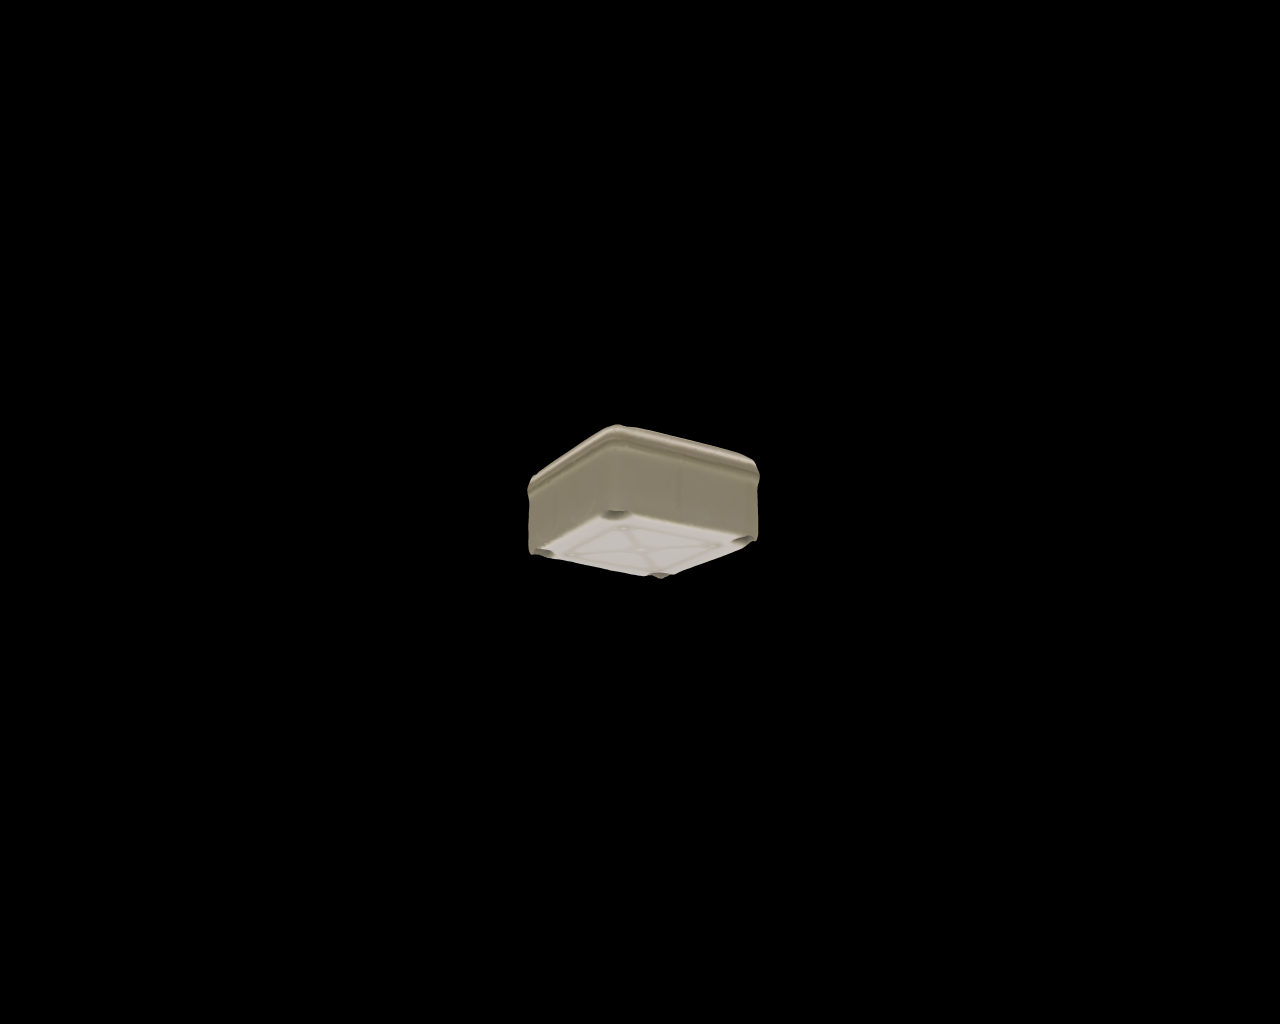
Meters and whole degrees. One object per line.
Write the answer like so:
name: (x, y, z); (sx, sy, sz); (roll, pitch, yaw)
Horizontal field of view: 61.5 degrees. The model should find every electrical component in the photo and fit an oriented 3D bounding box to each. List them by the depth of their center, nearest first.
electrical component: (0.001, -0.003, 0.650); (0.109, 0.056, 0.108); (12, -23, -31)
